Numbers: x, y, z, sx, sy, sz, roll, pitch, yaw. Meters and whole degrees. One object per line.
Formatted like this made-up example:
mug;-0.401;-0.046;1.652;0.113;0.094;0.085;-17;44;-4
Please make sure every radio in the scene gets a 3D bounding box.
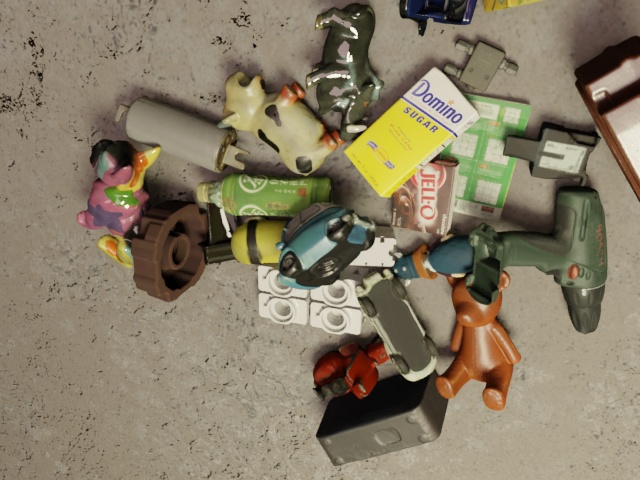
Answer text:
radio;0.110;0.316;0.962;0.230;0.131;0.073;-28;100;26

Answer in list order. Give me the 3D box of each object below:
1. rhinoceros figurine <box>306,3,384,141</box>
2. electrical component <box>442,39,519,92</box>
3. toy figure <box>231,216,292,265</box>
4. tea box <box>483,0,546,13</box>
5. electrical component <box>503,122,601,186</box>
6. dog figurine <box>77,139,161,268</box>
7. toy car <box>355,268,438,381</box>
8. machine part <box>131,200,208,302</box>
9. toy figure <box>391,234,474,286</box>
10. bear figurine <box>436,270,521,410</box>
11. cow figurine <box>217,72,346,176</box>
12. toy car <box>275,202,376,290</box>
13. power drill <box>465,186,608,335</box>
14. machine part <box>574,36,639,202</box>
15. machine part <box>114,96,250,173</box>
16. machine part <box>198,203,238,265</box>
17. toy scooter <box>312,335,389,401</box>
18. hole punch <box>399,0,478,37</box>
rhinoceros figurine;0.039;-0.241;0.781;0.112;0.073;0.190;5;113;4
electrical component;0.223;-0.238;0.745;0.094;0.021;0.063;25;119;2
toy figure;-0.062;0.003;0.905;0.180;0.089;0.082;5;108;17
tea box;0.232;-0.366;0.637;0.068;0.098;0.169;-12;111;3
electrical component;0.318;-0.123;0.750;0.119;0.048;0.074;10;115;14
dog figurine;-0.321;-0.067;0.914;0.191;0.108;0.219;48;136;-4
toy car;0.127;0.140;0.887;0.073;0.056;0.201;-31;100;-7
machine part;-0.257;0.016;0.931;0.056;0.179;0.179;13;116;16
toy figure;0.185;0.033;0.851;0.155;0.064;0.057;-18;148;40
bear figurine;0.247;0.146;0.848;0.120;0.132;0.195;6;123;38
cow figurine;-0.070;-0.182;0.834;0.127;0.085;0.195;-42;96;22
toy car;-0.002;-0.002;0.801;0.161;0.109;0.103;-45;55;26
power drill;0.318;0.043;0.768;0.207;0.086;0.231;-4;106;-8
machine part;0.387;-0.130;0.638;0.087;0.201;0.201;-27;103;28
machine part;-0.228;-0.175;0.889;0.243;0.079;0.079;22;118;9
machine part;-0.175;-0.024;0.947;0.084;0.039;0.138;-5;107;-15
toy scooter;0.051;0.236;0.945;0.184;0.135;0.075;-32;102;28
hole punch;0.162;-0.327;0.672;0.092;0.116;0.142;12;113;19
